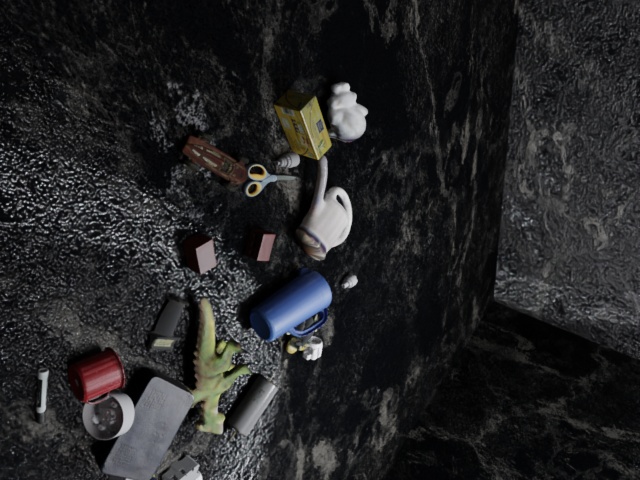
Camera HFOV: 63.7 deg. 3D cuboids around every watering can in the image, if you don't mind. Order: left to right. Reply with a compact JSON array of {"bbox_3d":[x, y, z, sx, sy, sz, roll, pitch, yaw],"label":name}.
[{"bbox_3d":[0.005,-0.077,1.536,0.227,0.105,0.340,-55,145,-20],"label":"watering can"}]

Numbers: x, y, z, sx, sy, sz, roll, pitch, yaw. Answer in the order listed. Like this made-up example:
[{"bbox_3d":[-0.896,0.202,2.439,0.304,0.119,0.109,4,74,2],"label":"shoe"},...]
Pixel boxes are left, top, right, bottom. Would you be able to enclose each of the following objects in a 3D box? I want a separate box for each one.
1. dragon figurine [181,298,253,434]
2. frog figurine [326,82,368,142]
[{"bbox_3d":[-0.316,0.354,1.327,0.246,0.123,0.402,-38,128,-26],"label":"dragon figurine"},{"bbox_3d":[0.079,-0.368,1.475,0.138,0.125,0.156,-12,131,-31],"label":"frog figurine"}]
